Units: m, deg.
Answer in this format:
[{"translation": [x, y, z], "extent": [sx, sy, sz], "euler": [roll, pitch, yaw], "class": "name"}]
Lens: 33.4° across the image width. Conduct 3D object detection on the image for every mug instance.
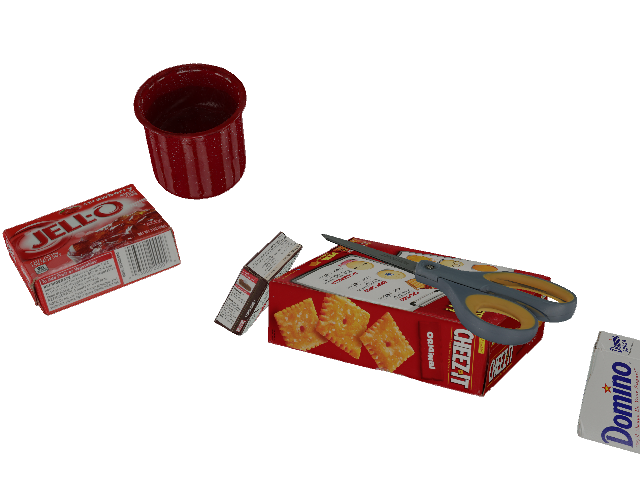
[{"translation": [-0.103, -0.098, 0.912], "extent": [0.093, 0.117, 0.081], "euler": [12, -40, 12], "class": "mug"}]

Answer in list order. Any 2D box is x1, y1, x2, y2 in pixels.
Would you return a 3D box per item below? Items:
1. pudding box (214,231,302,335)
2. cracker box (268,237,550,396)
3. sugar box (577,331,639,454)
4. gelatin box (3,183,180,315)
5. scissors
[{"translation": [-0.072, 0.050, 1.256], "extent": [0.039, 0.090, 0.113], "euler": [31, 29, 5], "class": "pudding box"}, {"translation": [0.083, 0.065, 0.987], "extent": [0.214, 0.072, 0.163], "euler": [12, 20, 28], "class": "cracker box"}, {"translation": [0.316, 0.146, 0.914], "extent": [0.176, 0.093, 0.048], "euler": [12, 23, 17], "class": "sugar box"}, {"translation": [-0.140, 0.003, 0.649], "extent": [0.089, 0.030, 0.073], "euler": [-21, 33, -19], "class": "gelatin box"}, {"translation": [0.080, 0.033, 0.767], "extent": [0.202, 0.016, 0.096], "euler": [11, 27, 17], "class": "scissors"}]
